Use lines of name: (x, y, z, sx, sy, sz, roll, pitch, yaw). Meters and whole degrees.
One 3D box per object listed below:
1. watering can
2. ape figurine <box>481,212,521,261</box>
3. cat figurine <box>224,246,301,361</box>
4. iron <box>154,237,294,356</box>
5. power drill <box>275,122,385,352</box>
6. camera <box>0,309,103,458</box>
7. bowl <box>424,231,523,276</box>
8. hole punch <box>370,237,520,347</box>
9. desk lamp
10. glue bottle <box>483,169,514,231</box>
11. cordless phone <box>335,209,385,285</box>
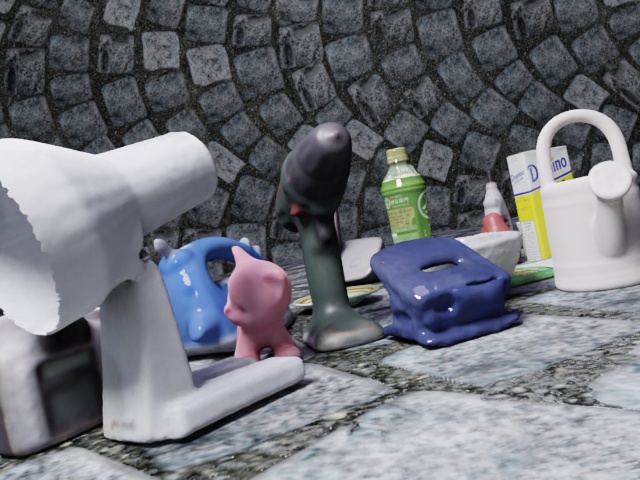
watering can: (0.297, -0.047, 0.621, 0.101, 0.194, 0.172, -11, 1, -9)
ape figurine: (0.298, -0.001, 0.963, 0.078, 0.092, 0.076, -11, 1, -7)
cat figurine: (-0.060, 0.062, 0.556, 0.067, 0.118, 0.127, -11, 1, -11)
iron: (-0.114, 0.057, 0.716, 0.118, 0.141, 0.259, -10, 1, 25)
power drill: (0.005, 0.002, 0.592, 0.076, 0.208, 0.229, -11, 1, -14)
camera: (-0.229, 0.104, 0.480, 0.136, 0.101, 0.144, -10, 1, 32)
bowl: (0.157, 0.039, 0.673, 0.167, 0.075, 0.167, -11, 1, 0)
hole punch: (0.114, 0.042, 0.529, 0.109, 0.091, 0.101, -11, 1, -21)
desk lamp: (-0.132, 0.029, 0.407, 0.117, 0.213, 0.204, -10, 1, 42)
glue bottle: (0.350, -0.056, 1.140, 0.037, 0.173, 0.078, -10, 1, 36)
cordless phone: (0.050, -0.003, 1.119, 0.147, 0.185, 0.094, -10, 1, 37)
